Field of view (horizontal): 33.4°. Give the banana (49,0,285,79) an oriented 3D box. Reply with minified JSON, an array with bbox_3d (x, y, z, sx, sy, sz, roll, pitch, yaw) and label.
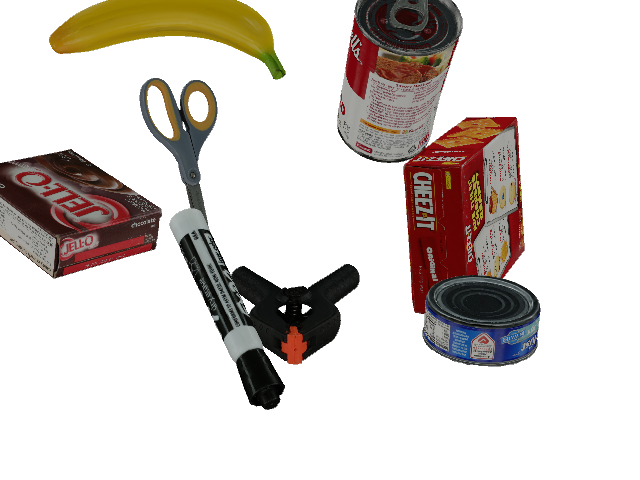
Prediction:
[{"bbox_3d":[-0.125,-0.180,0.897,0.198,0.069,0.037,5,-34,-1],"label":"banana"}]

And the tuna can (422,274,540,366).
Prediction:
[{"bbox_3d":[0.120,0.058,0.793,0.086,0.034,0.086,1,24,-1],"label":"tuna can"}]

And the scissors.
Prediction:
[{"bbox_3d":[-0.126,-0.083,1.130,0.096,0.202,0.016,-33,13,-34],"label":"scissors"}]

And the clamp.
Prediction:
[{"bbox_3d":[-0.032,0.058,0.946,0.120,0.039,0.171,-4,17,10],"label":"clamp"}]

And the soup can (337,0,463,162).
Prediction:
[{"bbox_3d":[0.050,-0.109,0.699,0.068,0.068,0.102,0,-37,-8],"label":"soup can"}]

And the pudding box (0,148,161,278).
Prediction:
[{"bbox_3d":[-0.184,-0.022,0.761,0.114,0.039,0.089,29,30,33],"label":"pudding box"}]

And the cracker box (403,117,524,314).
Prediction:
[{"bbox_3d":[0.159,-0.032,1.154,0.072,0.164,0.213,3,20,26],"label":"cracker box"}]

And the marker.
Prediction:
[{"bbox_3d":[-0.048,0.034,0.542,0.020,0.121,0.020,-20,-33,-14],"label":"marker"}]
